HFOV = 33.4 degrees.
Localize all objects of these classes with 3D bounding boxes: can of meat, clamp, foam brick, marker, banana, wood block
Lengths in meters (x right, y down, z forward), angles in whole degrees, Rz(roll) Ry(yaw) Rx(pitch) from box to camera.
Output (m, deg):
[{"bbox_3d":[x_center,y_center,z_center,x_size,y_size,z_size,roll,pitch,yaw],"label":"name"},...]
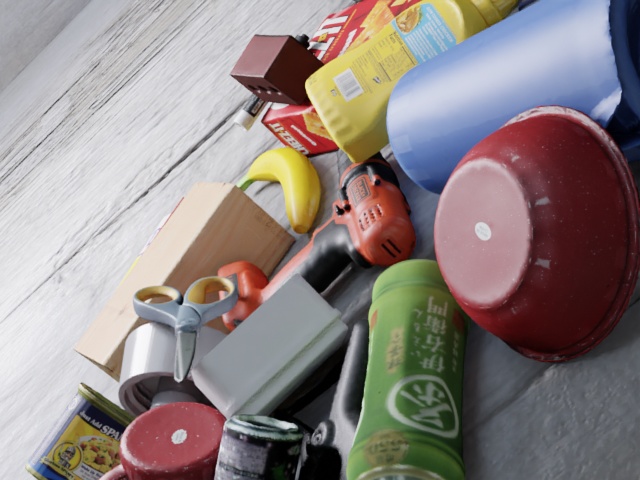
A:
[{"bbox_3d":[-0.188,0.186,0.917,0.084,0.102,0.057,-55,6,-9],"label":"can of meat"},{"bbox_3d":[0.005,0.147,0.746,0.120,0.039,0.171,-52,21,35],"label":"clamp"},{"bbox_3d":[-0.043,-0.172,1.076,0.078,0.053,0.051,17,74,58],"label":"foam brick"},{"bbox_3d":[-0.049,-0.168,1.131,0.121,0.020,0.020,-55,26,-6],"label":"marker"},{"bbox_3d":[-0.033,-0.058,1.094,0.069,0.037,0.198,-65,24,5],"label":"banana"},{"bbox_3d":[-0.130,0.051,1.026,0.206,0.090,0.091,-55,27,-15],"label":"wood block"}]

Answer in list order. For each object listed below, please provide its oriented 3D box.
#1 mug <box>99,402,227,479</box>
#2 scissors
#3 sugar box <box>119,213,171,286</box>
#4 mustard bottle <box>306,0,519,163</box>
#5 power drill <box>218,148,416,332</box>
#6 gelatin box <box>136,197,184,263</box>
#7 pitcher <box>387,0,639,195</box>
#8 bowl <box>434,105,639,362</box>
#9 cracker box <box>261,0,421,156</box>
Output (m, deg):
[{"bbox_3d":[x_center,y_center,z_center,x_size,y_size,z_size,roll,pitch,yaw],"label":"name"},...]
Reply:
[{"bbox_3d":[-0.111,0.176,0.772,0.117,0.081,0.093,-16,31,-19],"label":"mug"},{"bbox_3d":[-0.120,0.067,0.833,0.096,0.016,0.201,0,17,12],"label":"scissors"},{"bbox_3d":[-0.177,0.044,1.160,0.094,0.048,0.176,-12,44,51],"label":"sugar box"},{"bbox_3d":[0.085,-0.153,0.911,0.192,0.058,0.096,-34,50,11],"label":"mustard bottle"},{"bbox_3d":[-0.006,0.001,0.940,0.188,0.057,0.184,-41,27,15],"label":"power drill"},{"bbox_3d":[-0.137,0.012,1.107,0.089,0.073,0.030,-57,4,-18],"label":"gelatin box"},{"bbox_3d":[0.165,-0.112,0.762,0.243,0.148,0.145,-14,83,54],"label":"pitcher"},{"bbox_3d":[0.119,-0.004,0.658,0.162,0.055,0.162,1,91,58],"label":"bowl"},{"bbox_3d":[0.051,-0.177,1.083,0.214,0.072,0.164,-6,48,56],"label":"cracker box"}]
